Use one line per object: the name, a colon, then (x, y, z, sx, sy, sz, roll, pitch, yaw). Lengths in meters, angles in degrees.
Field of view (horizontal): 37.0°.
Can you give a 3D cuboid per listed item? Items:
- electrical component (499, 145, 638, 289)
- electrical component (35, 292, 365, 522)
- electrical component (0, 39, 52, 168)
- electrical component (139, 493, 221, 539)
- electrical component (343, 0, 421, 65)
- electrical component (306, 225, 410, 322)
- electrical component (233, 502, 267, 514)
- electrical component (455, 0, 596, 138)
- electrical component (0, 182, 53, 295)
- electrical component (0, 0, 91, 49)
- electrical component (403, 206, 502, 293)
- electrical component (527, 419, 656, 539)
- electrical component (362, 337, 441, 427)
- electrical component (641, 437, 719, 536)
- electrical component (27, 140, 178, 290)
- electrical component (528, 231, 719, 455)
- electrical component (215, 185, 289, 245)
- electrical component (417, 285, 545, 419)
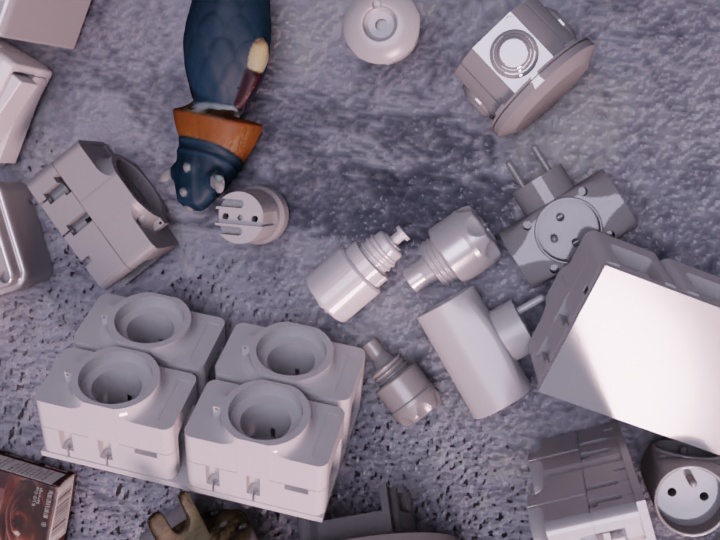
electrical component: (0.123, -0.041, 0.687, 0.077, 0.044, 0.079, -32, 89, 10)
electrical component: (-0.099, 0.081, 0.694, 0.186, 0.105, 0.060, 12, 131, 8)
electrical component: (-0.262, -0.109, 0.736, 0.061, 0.062, 0.096, 31, 99, 5)
electrical component: (-0.116, 0.187, 0.740, 0.047, 0.055, 0.055, -42, 87, 6)
electrical component: (0.017, -0.153, 0.686, 0.048, 0.062, 0.048, 1, 95, 9)
electrical component: (0.000, 0.000, 0.712, 0.078, 0.040, 0.040, -41, 87, 10)
electrical component: (-0.092, 0.137, 0.738, 0.078, 0.040, 0.040, 41, 100, 4)
electrical component: (0.102, -0.125, 0.667, 0.080, 0.080, 0.051, -43, 82, 10)
electrical component: (-0.284, -0.013, 0.749, 0.113, 0.057, 0.078, -16, 92, 10)
electrical component: (-0.246, -0.192, 0.703, 0.109, 0.109, 0.056, 24, 101, 7)
electrical component: (0.058, -0.009, 0.701, 0.062, 0.043, 0.043, -35, 88, 11)
electrical component: (0.141, 0.164, 0.628, 0.060, 0.186, 0.105, -16, 92, 10)
electrical component: (0.024, 0.072, 0.717, 0.035, 0.035, 0.061, -38, 86, 10)
electrical component: (0.219, 0.135, 0.668, 0.079, 0.077, 0.044, 6, 95, 8)
electrical component: (-0.171, -0.041, 0.732, 0.056, 0.050, 0.089, -37, 88, 10)
electrical component: (0.190, 0.046, 0.652, 0.150, 0.061, 0.089, 20, 113, -9)
electrical component: (-0.073, -0.036, 0.717, 0.040, 0.046, 0.040, 1, 96, 14)
electrical component: (0.090, 0.045, 0.699, 0.079, 0.043, 0.077, -30, 89, 10)
